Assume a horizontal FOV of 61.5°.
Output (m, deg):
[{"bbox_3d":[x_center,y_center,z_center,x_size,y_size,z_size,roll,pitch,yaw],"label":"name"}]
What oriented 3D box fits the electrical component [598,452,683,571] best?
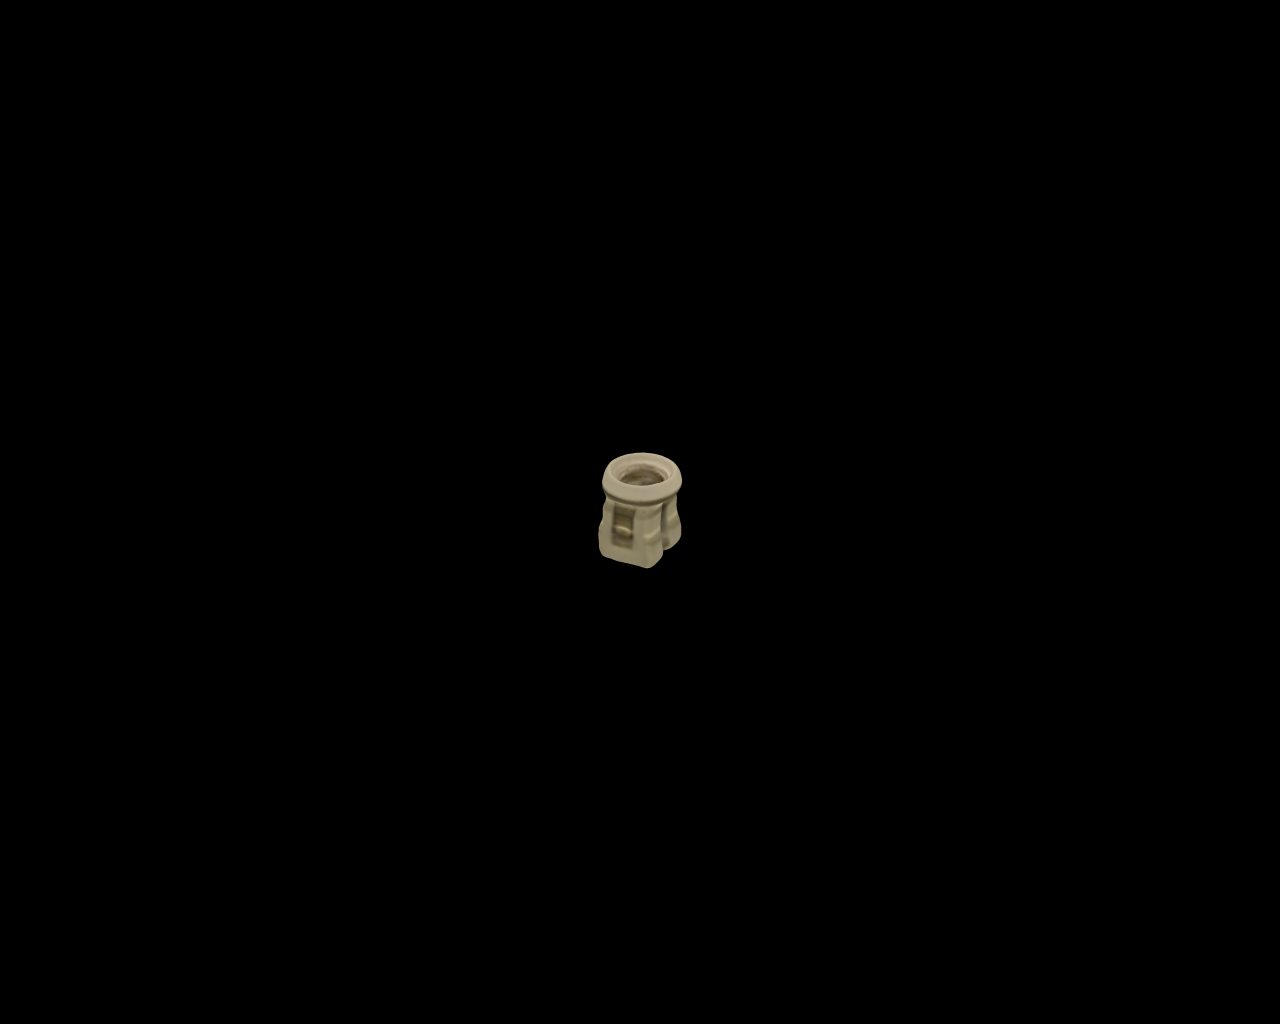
[{"bbox_3d":[0.001,-0.003,0.650,0.048,0.055,0.066,14,32,24],"label":"electrical component"}]
